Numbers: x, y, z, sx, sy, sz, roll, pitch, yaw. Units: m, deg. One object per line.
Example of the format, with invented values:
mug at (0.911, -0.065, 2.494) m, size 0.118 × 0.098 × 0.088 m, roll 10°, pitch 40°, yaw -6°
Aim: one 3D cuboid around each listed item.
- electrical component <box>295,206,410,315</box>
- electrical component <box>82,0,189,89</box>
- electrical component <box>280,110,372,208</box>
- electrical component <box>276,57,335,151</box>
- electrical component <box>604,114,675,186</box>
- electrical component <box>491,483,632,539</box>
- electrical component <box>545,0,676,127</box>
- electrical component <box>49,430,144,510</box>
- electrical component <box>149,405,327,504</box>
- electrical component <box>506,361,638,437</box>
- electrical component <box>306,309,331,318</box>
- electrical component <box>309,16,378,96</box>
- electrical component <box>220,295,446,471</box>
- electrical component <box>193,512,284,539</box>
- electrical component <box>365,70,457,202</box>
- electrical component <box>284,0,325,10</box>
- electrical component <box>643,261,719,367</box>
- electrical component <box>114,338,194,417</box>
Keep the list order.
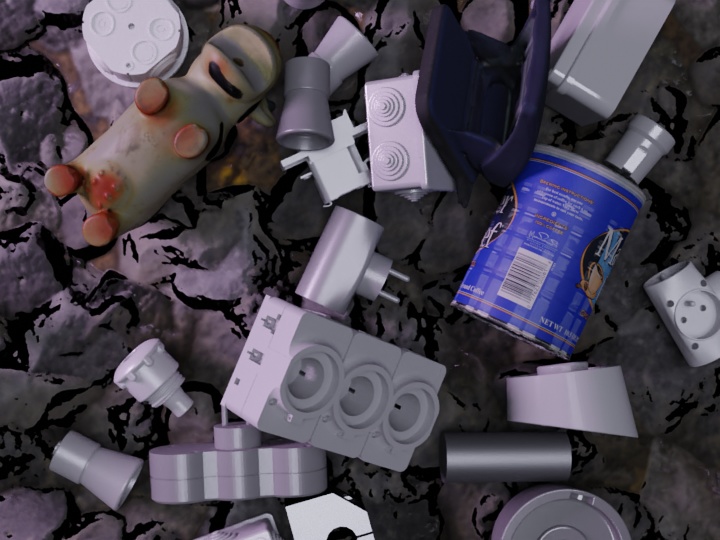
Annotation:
electrical component at (0.000, 0.000, 0.858) m, size 0.079 × 0.044 × 0.077 m, roll 25°, pitch 88°, yaw -5°
electrical component at (-0.175, -0.184, 0.839) m, size 0.080 × 0.051 × 0.080 m, roll 0°, pitch 90°, yaw -5°
electrical component at (-0.021, -0.087, 0.857) m, size 0.081 × 0.042 × 0.063 m, roll -25°, pitch 92°, yaw -4°
electrical component at (-0.041, -0.128, 0.815) m, size 0.044 × 0.044 × 0.065 m, roll 2°, pitch 77°, yaw -5°
electrical component at (0.228, -0.097, 0.880) m, size 0.040 × 0.040 × 0.046 m, roll 37°, pitch 93°, yaw -4°
electrical component at (0.157, 0.224, 0.864) m, size 0.108 × 0.060 × 0.108 m, roll 0°, pitch 90°, yaw -5°
electrical component at (0.189, -0.179, 0.857) m, size 0.057 × 0.078 × 0.113 m, roll 30°, pitch 88°, yaw -7°
electrical component at (-0.209, 0.154, 0.843) m, size 0.065 × 0.044 × 0.044 m, roll 27°, pitch 88°, yaw 0°
electrical component at (-0.096, 0.139, 0.846) m, size 0.138 × 0.052 × 0.073 m, roll -2°, pitch 90°, yaw -5°
electrical component at (0.165, 0.106, 0.847) m, size 0.099 × 0.099 × 0.064 m, roll -6°, pitch 85°, yaw -5°
electrical component at (-0.054, 0.055, 0.849) m, size 0.055 × 0.055 × 0.047 m, roll 10°, pitch 93°, yaw -5°
electrical component at (-0.024, -0.164, 0.858) m, size 0.044 × 0.044 × 0.065 m, roll 45°, pitch 91°, yaw -4°
electrical component at (-0.014, 0.089, 0.813) m, size 0.150 × 0.062 × 0.089 m, roll 24°, pitch 88°, yaw -37°
electrical component at (-0.097, 0.251, 0.848) m, size 0.100 × 0.048 × 0.099 m, roll -20°, pitch 92°, yaw -5°
electrical component at (0.044, -0.103, 0.836) m, size 0.048 × 0.100 × 0.099 m, roll -4°, pitch 91°, yaw 25°
electrical component at (-0.043, -0.234, 0.848) m, size 0.045 × 0.055 × 0.045 m, roll 0°, pitch 90°, yaw -5°
electrical component at (0.286, 0.027, 0.882) m, size 0.079 × 0.044 × 0.077 m, roll -31°, pitch 93°, yaw -4°
electrical component at (-0.158, 0.088, 0.846) m, size 0.048 × 0.048 × 0.062 m, roll -43°, pitch 100°, yaw -3°
